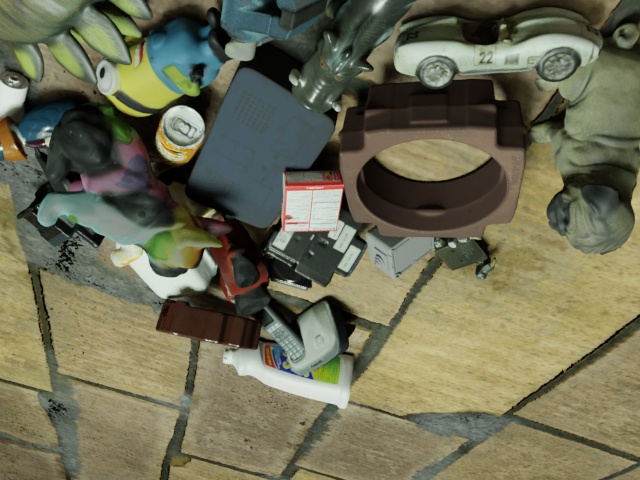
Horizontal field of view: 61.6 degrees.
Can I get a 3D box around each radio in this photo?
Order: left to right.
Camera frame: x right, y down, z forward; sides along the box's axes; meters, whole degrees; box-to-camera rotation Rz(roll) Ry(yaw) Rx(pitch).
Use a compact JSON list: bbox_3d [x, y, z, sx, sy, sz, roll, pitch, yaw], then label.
[{"bbox_3d":[-0.076,-0.121,0.686,0.131,0.073,0.229,25,137,-14],"label":"radio"}]

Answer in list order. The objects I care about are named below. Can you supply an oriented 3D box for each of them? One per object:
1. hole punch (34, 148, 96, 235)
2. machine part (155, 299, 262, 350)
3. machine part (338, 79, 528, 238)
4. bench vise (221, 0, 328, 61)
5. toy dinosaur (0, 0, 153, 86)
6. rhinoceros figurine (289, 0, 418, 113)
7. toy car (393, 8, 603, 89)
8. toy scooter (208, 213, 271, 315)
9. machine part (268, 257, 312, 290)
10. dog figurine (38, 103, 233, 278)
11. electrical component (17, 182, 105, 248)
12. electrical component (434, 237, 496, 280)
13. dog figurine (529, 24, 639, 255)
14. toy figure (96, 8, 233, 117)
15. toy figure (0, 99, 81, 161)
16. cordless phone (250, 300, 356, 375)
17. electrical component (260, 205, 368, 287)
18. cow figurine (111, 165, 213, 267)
[{"bbox_3d":[-0.340,-0.087,0.784,0.116,0.092,0.142,31,150,33],"label":"hole punch"},{"bbox_3d":[-0.186,0.146,0.921,0.179,0.056,0.179,12,168,2],"label":"machine part"},{"bbox_3d":[0.130,-0.090,0.635,0.201,0.087,0.201,0,146,13],"label":"machine part"},{"bbox_3d":[-0.099,-0.291,0.491,0.241,0.129,0.223,31,148,11],"label":"bench vise"},{"bbox_3d":[-0.266,-0.252,0.516,0.472,0.105,0.198,9,152,37],"label":"toy dinosaur"},{"bbox_3d":[0.042,-0.209,0.540,0.073,0.112,0.190,30,126,-20],"label":"rhinoceros figurine"},{"bbox_3d":[0.176,-0.197,0.545,0.202,0.073,0.056,0,136,13],"label":"toy car"},{"bbox_3d":[-0.131,0.033,0.840,0.075,0.135,0.183,-26,157,-14],"label":"toy scooter"},{"bbox_3d":[-0.050,0.043,0.860,0.084,0.039,0.138,19,155,9],"label":"machine part"},{"bbox_3d":[-0.215,-0.055,0.671,0.219,0.108,0.191,16,105,-6],"label":"dog figurine"},{"bbox_3d":[-0.405,-0.030,0.857,0.048,0.075,0.119,-22,130,31],"label":"electrical component"},{"bbox_3d":[0.209,0.015,0.778,0.078,0.045,0.102,-21,127,28],"label":"electrical component"},{"bbox_3d":[0.288,-0.099,0.537,0.121,0.191,0.172,0,133,13],"label":"dog figurine"},{"bbox_3d":[-0.178,-0.199,0.624,0.180,0.082,0.089,-13,129,22],"label":"toy figure"},{"bbox_3d":[-0.385,-0.139,0.708,0.154,0.064,0.057,-22,127,-7],"label":"toy figure"},{"bbox_3d":[-0.043,0.140,0.952,0.184,0.089,0.146,45,131,-5],"label":"cordless phone"},{"bbox_3d":[-0.002,-0.002,0.761,0.134,0.058,0.115,30,99,-14],"label":"electrical component"},{"bbox_3d":[-0.246,-0.034,0.775,0.167,0.068,0.098,-33,94,5],"label":"cow figurine"}]
